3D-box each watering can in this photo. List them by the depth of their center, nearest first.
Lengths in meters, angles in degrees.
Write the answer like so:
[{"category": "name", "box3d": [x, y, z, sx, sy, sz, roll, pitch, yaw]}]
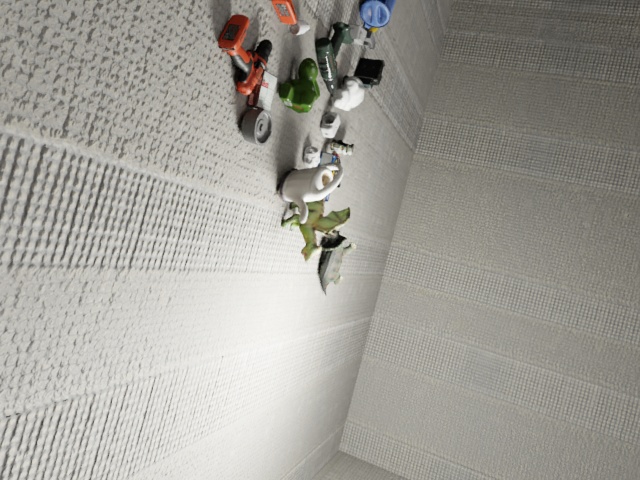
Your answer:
[{"category": "watering can", "box3d": [-0.054, -0.171, 1.791, 0.355, 0.224, 0.102, -54, 131, -41]}]

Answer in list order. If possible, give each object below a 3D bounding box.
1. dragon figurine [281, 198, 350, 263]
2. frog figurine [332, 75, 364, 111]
[{"category": "dragon figurine", "box3d": [0.006, -0.099, 1.967, 0.418, 0.243, 0.119, -64, 152, -25]}, {"category": "frog figurine", "box3d": [0.117, -0.595, 2.108, 0.163, 0.123, 0.134, -65, 180, -58]}]
